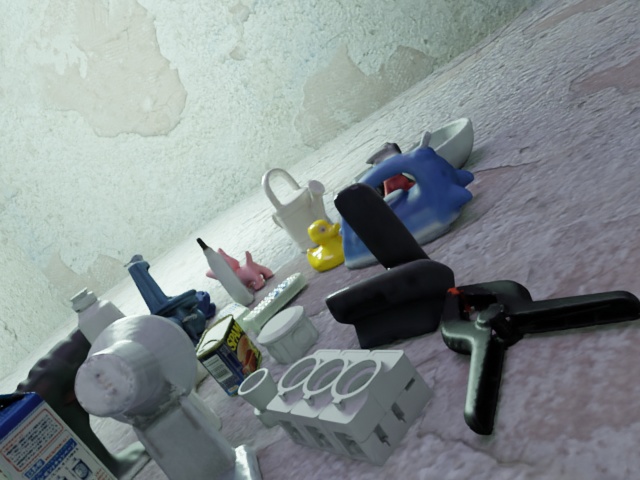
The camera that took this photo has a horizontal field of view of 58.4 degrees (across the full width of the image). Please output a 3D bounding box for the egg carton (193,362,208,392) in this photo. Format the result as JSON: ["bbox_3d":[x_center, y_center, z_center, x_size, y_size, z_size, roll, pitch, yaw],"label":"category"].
[{"bbox_3d":[-0.263,0.240,0.965,0.150,0.069,0.107,-29,15,24],"label":"egg carton"}]

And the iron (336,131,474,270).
[{"bbox_3d":[0.111,-0.058,0.918,0.257,0.141,0.119,-29,15,26],"label":"iron"}]

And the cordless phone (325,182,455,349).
[{"bbox_3d":[0.056,0.025,0.668,0.147,0.185,0.094,-27,16,32],"label":"cordless phone"}]

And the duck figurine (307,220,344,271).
[{"bbox_3d":[0.010,0.004,1.072,0.104,0.086,0.078,-26,17,36],"label":"duck figurine"}]

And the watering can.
[{"bbox_3d":[-0.052,-0.080,1.275,0.172,0.194,0.101,-30,15,23],"label":"watering can"}]

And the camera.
[{"bbox_3d":[0.130,-0.149,1.270,0.136,0.101,0.143,-33,14,11],"label":"camera"}]

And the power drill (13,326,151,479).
[{"bbox_3d":[-0.333,0.250,0.799,0.075,0.208,0.230,-19,21,49],"label":"power drill"}]

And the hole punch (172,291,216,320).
[{"bbox_3d":[-0.301,0.152,1.316,0.101,0.091,0.108,-36,13,-3],"label":"hole punch"}]

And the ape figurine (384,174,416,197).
[{"bbox_3d":[0.145,-0.085,1.032,0.078,0.092,0.076,-41,15,-21],"label":"ape figurine"}]

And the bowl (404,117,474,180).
[{"bbox_3d":[0.235,-0.162,1.115,0.167,0.075,0.167,-33,14,9],"label":"bowl"}]

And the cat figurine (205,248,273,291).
[{"bbox_3d":[-0.189,0.065,1.279,0.127,0.118,0.067,-27,16,33],"label":"cat figurine"}]

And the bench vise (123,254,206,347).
[{"bbox_3d":[-0.305,0.125,1.137,0.121,0.220,0.207,-39,14,-12],"label":"bench vise"}]

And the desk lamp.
[{"bbox_3d":[-0.160,0.184,0.592,0.118,0.214,0.203,-37,14,-8],"label":"desk lamp"}]

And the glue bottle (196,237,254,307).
[{"bbox_3d":[-0.203,0.064,1.199,0.037,0.173,0.078,-37,14,-5],"label":"glue bottle"}]
